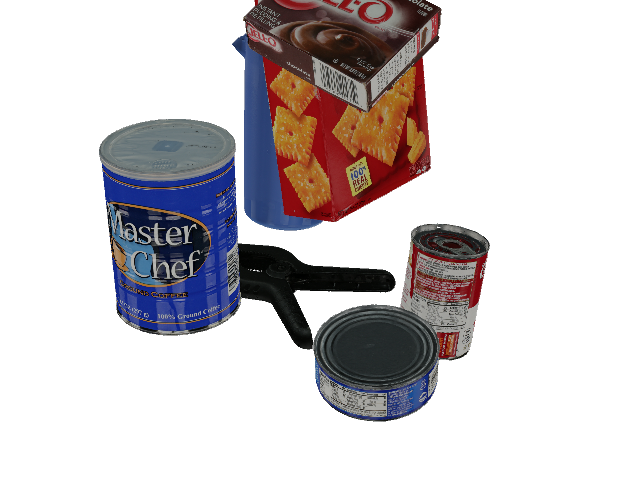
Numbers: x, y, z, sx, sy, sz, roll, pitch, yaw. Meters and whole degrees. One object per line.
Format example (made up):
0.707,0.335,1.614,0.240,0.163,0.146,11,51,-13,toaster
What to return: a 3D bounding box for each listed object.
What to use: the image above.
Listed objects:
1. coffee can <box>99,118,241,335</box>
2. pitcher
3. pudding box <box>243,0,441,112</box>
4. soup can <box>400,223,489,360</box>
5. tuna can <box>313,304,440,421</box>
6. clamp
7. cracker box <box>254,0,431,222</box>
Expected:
-0.115,-0.012,0.838,0.103,0.140,0.103,0,29,0,coffee can
-0.025,-0.139,1.324,0.144,0.243,0.149,-10,28,-30,pitcher
0.016,-0.152,0.765,0.114,0.090,0.039,33,-24,20,pudding box
0.105,0.045,0.929,0.068,0.102,0.068,6,23,-3,soup can
0.038,0.083,0.731,0.086,0.034,0.086,-2,35,1,tuna can
-0.045,0.050,1.174,0.210,0.036,0.164,17,31,25,clamp
0.028,-0.144,0.980,0.072,0.214,0.163,10,26,38,cracker box
